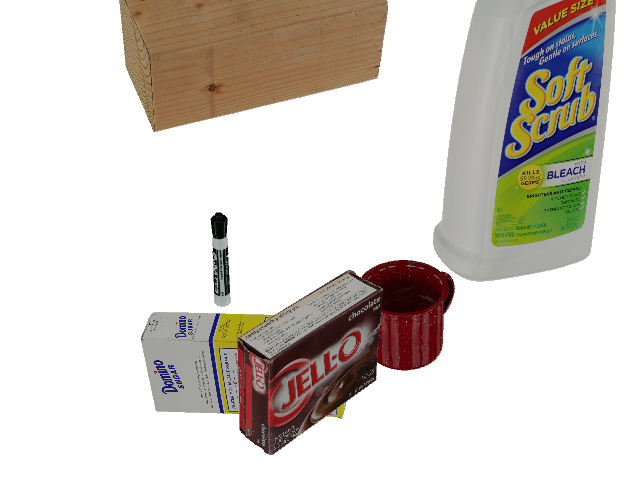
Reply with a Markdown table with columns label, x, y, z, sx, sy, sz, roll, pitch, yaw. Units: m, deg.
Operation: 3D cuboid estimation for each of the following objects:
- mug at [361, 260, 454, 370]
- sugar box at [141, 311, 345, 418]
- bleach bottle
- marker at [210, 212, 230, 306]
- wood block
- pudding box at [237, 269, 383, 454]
| label | x | y | z | sx | sy | sz | roll | pitch | yaw |
| --- | --- | --- | --- | --- | --- | --- | --- | --- | --- |
| mug | 0.095 | 0.074 | 1.112 | 0.117 | 0.081 | 0.093 | -30 | 43 | -32 |
| sugar box | -0.065 | 0.111 | 0.956 | 0.176 | 0.093 | 0.048 | 3 | 37 | 9 |
| bleach bottle | 0.123 | -0.103 | 0.637 | 0.102 | 0.251 | 0.068 | -10 | 29 | -15 |
| marker | -0.113 | 0.021 | 1.212 | 0.020 | 0.121 | 0.020 | 1 | 33 | -1 |
| wood block | -0.057 | -0.175 | 0.909 | 0.205 | 0.090 | 0.091 | -16 | -35 | -16 |
| pudding box | -0.007 | 0.084 | 0.751 | 0.039 | 0.090 | 0.113 | 31 | 46 | 32 |
